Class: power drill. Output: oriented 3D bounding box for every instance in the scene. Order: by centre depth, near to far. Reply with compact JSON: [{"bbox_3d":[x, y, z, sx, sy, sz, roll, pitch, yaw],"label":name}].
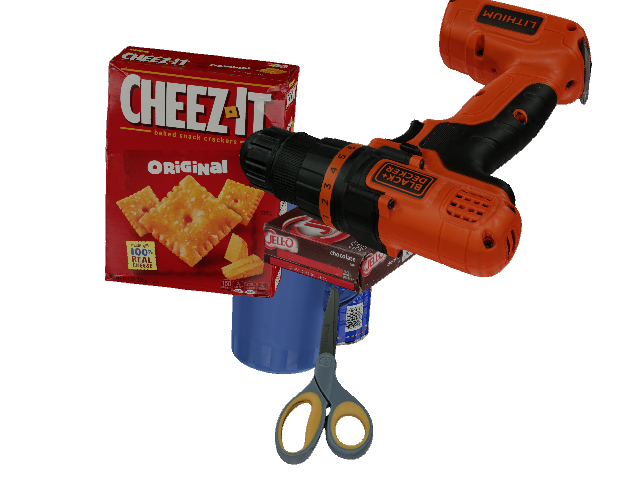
[{"bbox_3d":[0.066,-0.072,0.653,0.185,0.187,0.057,23,-31,28],"label":"power drill"}]

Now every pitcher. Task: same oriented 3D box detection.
[{"bbox_3d":[-0.027,0.023,1.187,0.144,0.243,0.149,0,19,-19],"label":"pitcher"}]

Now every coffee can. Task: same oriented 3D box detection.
[{"bbox_3d":[0.021,0.059,1.469,0.103,0.140,0.103,3,24,-1],"label":"coffee can"}]

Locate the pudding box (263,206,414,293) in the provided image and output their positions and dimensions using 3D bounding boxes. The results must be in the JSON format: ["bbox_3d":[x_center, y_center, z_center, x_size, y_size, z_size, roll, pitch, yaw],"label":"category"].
[{"bbox_3d":[0.022,-0.004,0.839,0.090,0.039,0.113,18,26,28],"label":"pudding box"}]

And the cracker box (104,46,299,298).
[{"bbox_3d":[-0.112,-0.060,0.985,0.164,0.214,0.072,7,22,4],"label":"cracker box"}]

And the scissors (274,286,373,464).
[{"bbox_3d":[0.021,0.126,0.992,0.096,0.201,0.016,13,-41,17],"label":"scissors"}]
